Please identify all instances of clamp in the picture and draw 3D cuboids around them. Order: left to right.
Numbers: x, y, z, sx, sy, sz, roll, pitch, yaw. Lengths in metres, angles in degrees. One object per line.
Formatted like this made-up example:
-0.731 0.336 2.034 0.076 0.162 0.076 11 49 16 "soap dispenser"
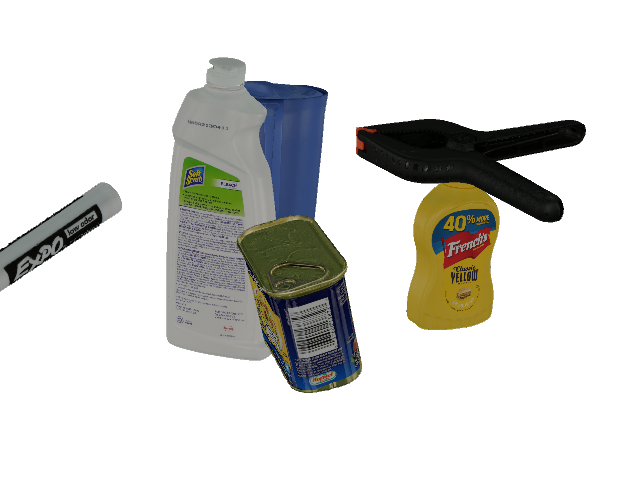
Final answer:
0.137 -0.081 0.974 0.210 0.036 0.164 13 34 22 "clamp"

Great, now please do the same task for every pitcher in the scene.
-0.063 -0.051 1.176 0.145 0.243 0.148 16 20 40 "pitcher"

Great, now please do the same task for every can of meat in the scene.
-0.013 0.043 0.722 0.057 0.084 0.102 -17 28 -11 "can of meat"

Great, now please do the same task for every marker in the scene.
-0.150 0.007 0.544 0.020 0.020 0.120 0 30 44 "marker"

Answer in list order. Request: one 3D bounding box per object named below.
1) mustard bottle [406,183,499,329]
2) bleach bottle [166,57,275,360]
0.146 -0.002 1.150 0.096 0.192 0.058 -5 20 -22 "mustard bottle"
-0.077 -0.026 0.897 0.102 0.251 0.068 9 24 7 "bleach bottle"
